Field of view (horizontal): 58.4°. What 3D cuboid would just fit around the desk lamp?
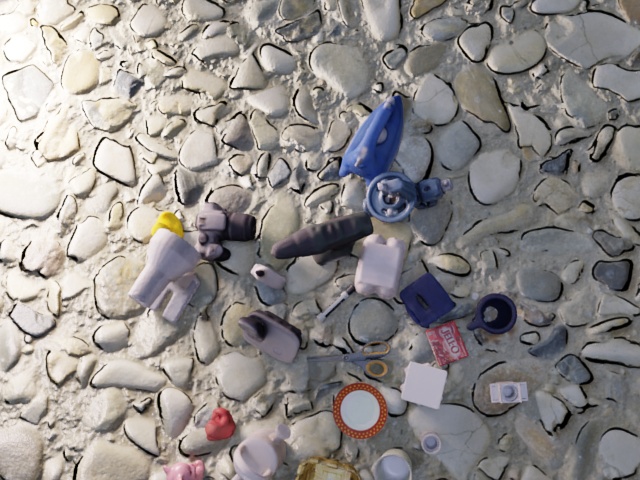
[{"bbox_3d":[-0.357,0.087,1.343,0.118,0.213,0.203,28,86,9],"label":"desk lamp"}]

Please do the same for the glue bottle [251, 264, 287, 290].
[{"bbox_3d":[-0.128,0.082,1.341,0.078,0.173,0.037,29,86,9],"label":"glue bottle"}]

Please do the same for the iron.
[{"bbox_3d":[0.139,-0.261,1.379,0.118,0.141,0.258,24,85,9],"label":"iron"}]

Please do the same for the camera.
[{"bbox_3d":[-0.231,-0.019,1.403,0.136,0.101,0.143,4,82,7],"label":"camera"}]

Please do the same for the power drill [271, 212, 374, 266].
[{"bbox_3d":[0.012,0.005,1.320,0.229,0.208,0.075,-21,80,3],"label":"power drill"}]

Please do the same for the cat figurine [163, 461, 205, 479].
[{"bbox_3d":[-0.304,0.563,1.318,0.067,0.118,0.128,-30,80,1],"label":"cat figurine"}]

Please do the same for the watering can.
[{"bbox_3d":[-0.137,0.481,1.274,0.101,0.194,0.173,21,84,9],"label":"watering can"}]

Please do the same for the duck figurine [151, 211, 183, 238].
[{"bbox_3d":[-0.389,-0.023,1.427,0.077,0.086,0.104,-2,82,6],"label":"duck figurine"}]

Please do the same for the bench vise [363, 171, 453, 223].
[{"bbox_3d":[0.195,-0.121,1.314,0.207,0.220,0.121,-30,80,1],"label":"bench vise"}]

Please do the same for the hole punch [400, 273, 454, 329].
[{"bbox_3d":[0.248,0.143,1.336,0.101,0.091,0.108,-37,80,0],"label":"hole punch"}]

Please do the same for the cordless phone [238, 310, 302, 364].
[{"bbox_3d":[-0.119,0.222,1.314,0.147,0.185,0.094,25,85,9],"label":"cordless phone"}]

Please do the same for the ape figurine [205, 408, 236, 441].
[{"bbox_3d":[-0.241,0.440,1.342,0.076,0.092,0.078,40,87,10],"label":"ape figurine"}]

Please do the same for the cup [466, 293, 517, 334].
[{"bbox_3d":[0.386,0.177,1.315,0.118,0.095,0.091,-29,80,1],"label":"cup"}]

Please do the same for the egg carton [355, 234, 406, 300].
[{"bbox_3d":[0.143,0.064,1.369,0.107,0.069,0.150,10,83,7],"label":"egg carton"}]
